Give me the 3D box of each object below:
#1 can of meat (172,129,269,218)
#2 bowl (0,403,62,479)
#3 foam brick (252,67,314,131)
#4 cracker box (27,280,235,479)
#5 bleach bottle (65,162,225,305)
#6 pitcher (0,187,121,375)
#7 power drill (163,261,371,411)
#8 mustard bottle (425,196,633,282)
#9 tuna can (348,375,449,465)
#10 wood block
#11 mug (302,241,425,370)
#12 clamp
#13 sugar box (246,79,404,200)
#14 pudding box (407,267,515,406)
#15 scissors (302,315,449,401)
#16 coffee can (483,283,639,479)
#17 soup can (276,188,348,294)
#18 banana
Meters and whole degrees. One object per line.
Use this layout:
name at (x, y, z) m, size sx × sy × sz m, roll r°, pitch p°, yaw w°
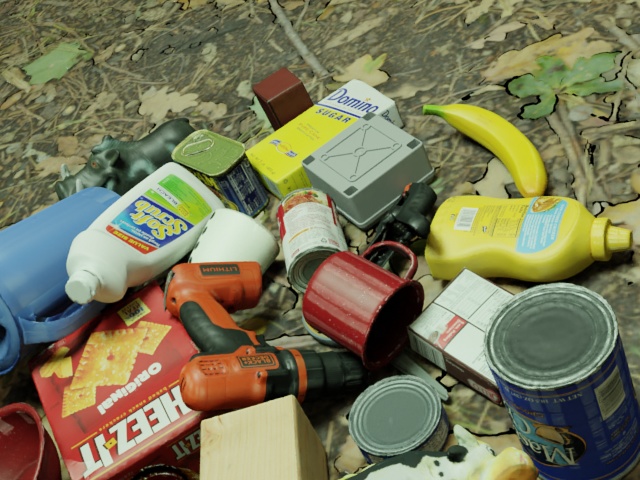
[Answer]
can of meat at (-0.117, -0.075, 1.268) m, size 0.102 × 0.084 × 0.057 m, roll 24°, pitch 61°, yaw 43°
bowl at (-0.294, 0.237, 1.002) m, size 0.162 × 0.055 × 0.162 m, roll -27°, pitch 44°, yaw 29°
foam brick at (-0.040, -0.165, 1.328) m, size 0.051 × 0.078 × 0.053 m, roll -34°, pitch 40°, yaw -7°
cracker box at (-0.188, 0.157, 1.068) m, size 0.164 × 0.072 × 0.214 m, roll -32°, pitch 41°, yaw -6°
bleach bottle at (-0.193, 0.004, 1.146) m, size 0.068 × 0.102 × 0.250 m, roll -44°, pitch 6°, yaw 30°
pitcher at (-0.295, 0.036, 1.173) m, size 0.145 × 0.149 × 0.242 m, roll -42°, pitch 0°, yaw 39°
power drill at (-0.063, 0.091, 1.032) m, size 0.184 × 0.057 × 0.188 m, roll 0°, pitch 31°, yaw -25°
mustard bottle at (0.204, -0.002, 1.034) m, size 0.192 × 0.058 × 0.096 m, roll 1°, pitch 42°, yaw 29°
tuna can at (0.071, 0.164, 0.949) m, size 0.086 × 0.033 × 0.086 m, roll -15°, pitch 41°, yaw 14°
wood block at (-0.043, 0.244, 0.882) m, size 0.091 × 0.090 × 0.206 m, roll -18°, pitch 40°, yaw 10°
mug at (0.044, 0.052, 0.994) m, size 0.082 × 0.093 × 0.117 m, roll 29°, pitch 82°, yaw 30°
clamp at (0.087, -0.018, 1.088) m, size 0.120 × 0.039 × 0.171 m, roll -35°, pitch 16°, yaw 40°
sugar box at (0.003, -0.121, 1.281) m, size 0.176 × 0.048 × 0.093 m, roll -38°, pitch 41°, yaw -11°
pudding box at (0.149, 0.086, 0.979) m, size 0.090 × 0.039 × 0.114 m, roll -43°, pitch 52°, yaw -20°
scissors at (0.069, 0.089, 1.045) m, size 0.202 × 0.016 × 0.096 m, roll 18°, pitch 57°, yaw 40°
coffee can at (0.196, 0.118, 0.847) m, size 0.103 × 0.140 × 0.103 m, roll -15°, pitch 41°, yaw 14°
soup can at (-0.007, 0.001, 1.140) m, size 0.068 × 0.068 × 0.102 m, roll -21°, pitch 41°, yaw 7°
banana at (0.193, -0.099, 1.155) m, size 0.069 × 0.037 × 0.198 m, roll -23°, pitch 43°, yaw -21°
